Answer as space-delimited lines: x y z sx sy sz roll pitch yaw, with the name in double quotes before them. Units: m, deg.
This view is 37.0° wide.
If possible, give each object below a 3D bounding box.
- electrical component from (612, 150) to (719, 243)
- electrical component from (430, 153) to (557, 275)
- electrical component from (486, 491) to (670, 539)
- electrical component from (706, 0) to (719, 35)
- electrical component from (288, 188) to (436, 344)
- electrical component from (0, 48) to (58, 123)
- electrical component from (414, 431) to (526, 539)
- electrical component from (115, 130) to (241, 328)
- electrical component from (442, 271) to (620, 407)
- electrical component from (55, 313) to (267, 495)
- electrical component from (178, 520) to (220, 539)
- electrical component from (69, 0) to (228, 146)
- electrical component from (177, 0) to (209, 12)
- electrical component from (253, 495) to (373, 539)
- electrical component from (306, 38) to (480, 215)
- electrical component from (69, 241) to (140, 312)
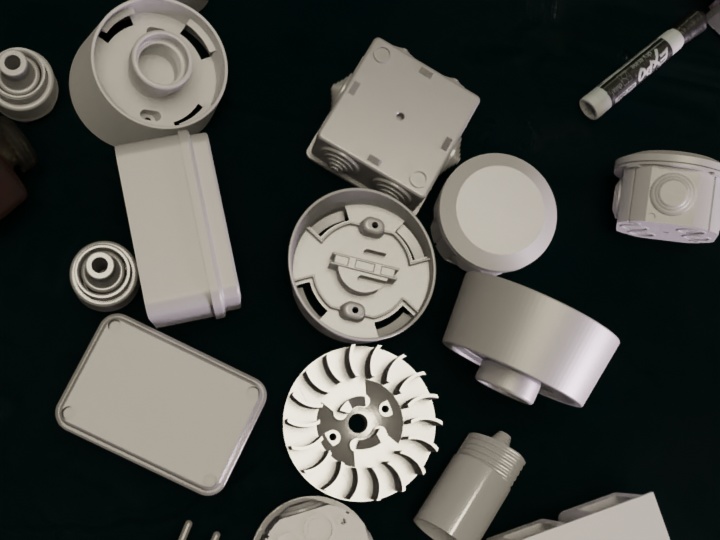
"electrical component" 0.214 -0.050 0.740 0.080 0.080 0.051 10 84 -7
"electrical component" 0.089 -0.035 0.732 0.080 0.051 0.080 1 80 -8
"electrical component" 0.160 0.248 0.688 0.105 0.060 0.186 -17 83 -11
"electrical component" 0.290 -0.192 0.784 0.042 0.064 0.081 -43 88 -12
"electrical component" 0.000 0.000 0.705 0.099 0.064 0.099 2 78 -8
"electrical component" -0.220 -0.123 0.695 0.043 0.062 0.043 2 80 -9
"electrical component" 0.075 0.140 0.702 0.043 0.043 0.081 36 69 -1
"electrical component" -0.114 -0.025 0.686 0.057 0.078 0.113 -12 82 -8
"electrical component" 0.105 0.051 0.693 0.108 0.108 0.060 26 84 -3
"electrical component" -0.124 0.085 0.675 0.113 0.057 0.078 26 77 -3
"electrical component" -0.112 0.196 0.664 0.077 0.044 0.079 23 77 -4
"electrical component" -0.140 -0.131 0.720 0.099 0.064 0.099 4 80 -22
"electrical component" -0.122 -0.203 0.722 0.044 0.065 0.044 2 80 -8
"electrical component" -0.028 0.183 0.676 0.080 0.051 0.080 1 80 -8
"electrical component" 0.023 -0.098 0.734 0.100 0.048 0.099 30 77 -2
"electrical component" -0.162 0.002 0.681 0.043 0.062 0.043 2 80 -8
